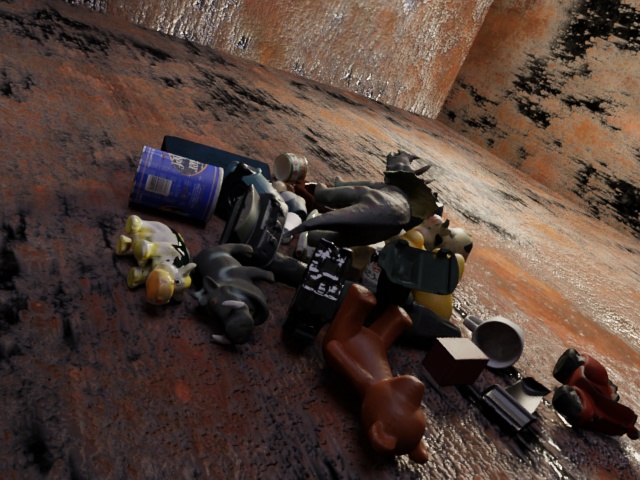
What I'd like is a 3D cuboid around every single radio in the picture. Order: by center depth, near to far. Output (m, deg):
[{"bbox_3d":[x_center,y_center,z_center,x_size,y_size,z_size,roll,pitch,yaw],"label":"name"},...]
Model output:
[{"bbox_3d":[-0.216,-0.135,1.109,0.229,0.073,0.131,13,26,-20],"label":"radio"}]

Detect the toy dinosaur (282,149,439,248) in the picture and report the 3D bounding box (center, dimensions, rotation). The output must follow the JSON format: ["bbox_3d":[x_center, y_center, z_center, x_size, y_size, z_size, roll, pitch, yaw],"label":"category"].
[{"bbox_3d":[0.097,-0.052,0.952,0.192,0.131,0.405,-1,21,23],"label":"toy dinosaur"}]

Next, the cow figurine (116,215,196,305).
[{"bbox_3d":[-0.217,0.035,0.750,0.098,0.068,0.168,12,26,-40],"label":"cow figurine"}]

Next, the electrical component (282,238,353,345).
[{"bbox_3d":[-0.006,0.079,0.763,0.058,0.134,0.115,22,-20,0],"label":"electrical component"}]

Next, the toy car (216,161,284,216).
[{"bbox_3d":[-0.118,-0.073,1.021,0.162,0.109,0.103,41,22,26],"label":"toy car"}]

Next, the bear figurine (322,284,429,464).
[{"bbox_3d":[0.080,0.166,0.666,0.120,0.132,0.196,31,9,-33],"label":"bear figurine"}]

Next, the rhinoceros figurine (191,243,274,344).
[{"bbox_3d":[-0.125,0.068,0.749,0.112,0.073,0.190,10,26,-32],"label":"rhinoceros figurine"}]

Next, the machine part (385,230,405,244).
[{"bbox_3d":[0.171,0.028,1.113,0.079,0.079,0.243,4,29,-38],"label":"machine part"}]

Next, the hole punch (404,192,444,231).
[{"bbox_3d":[0.228,-0.038,1.250,0.116,0.142,0.092,4,25,-10],"label":"hole punch"}]

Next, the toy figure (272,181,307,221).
[{"bbox_3d":[-0.075,-0.086,1.146,0.064,0.057,0.155,-2,34,-28],"label":"toy figure"}]

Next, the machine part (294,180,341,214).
[{"bbox_3d":[0.018,-0.076,1.220,0.179,0.056,0.179,20,22,-9],"label":"machine part"}]

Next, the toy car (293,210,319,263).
[{"bbox_3d":[-0.002,-0.003,1.041,0.073,0.056,0.202,23,23,-3],"label":"toy car"}]

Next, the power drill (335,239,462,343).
[{"bbox_3d":[0.138,0.087,0.814,0.232,0.207,0.086,14,63,-2],"label":"power drill"}]

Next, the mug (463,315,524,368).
[{"bbox_3d":[0.306,0.169,0.944,0.110,0.080,0.107,27,11,25],"label":"mug"}]

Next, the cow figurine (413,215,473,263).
[{"bbox_3d":[0.272,0.001,1.203,0.195,0.127,0.086,6,26,-41],"label":"cow figurine"}]

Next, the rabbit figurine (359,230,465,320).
[{"bbox_3d":[0.183,0.077,0.957,0.121,0.162,0.173,15,39,-50],"label":"rabbit figurine"}]

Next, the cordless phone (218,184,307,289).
[{"bbox_3d":[-0.069,0.003,0.903,0.184,0.088,0.147,26,49,-16],"label":"cordless phone"}]

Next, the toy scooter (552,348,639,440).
[{"bbox_3d":[0.455,0.259,0.884,0.135,0.075,0.184,30,27,15],"label":"toy scooter"}]

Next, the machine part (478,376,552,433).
[{"bbox_3d":[0.299,0.243,0.817,0.139,0.039,0.084,-6,32,-46],"label":"machine part"}]
